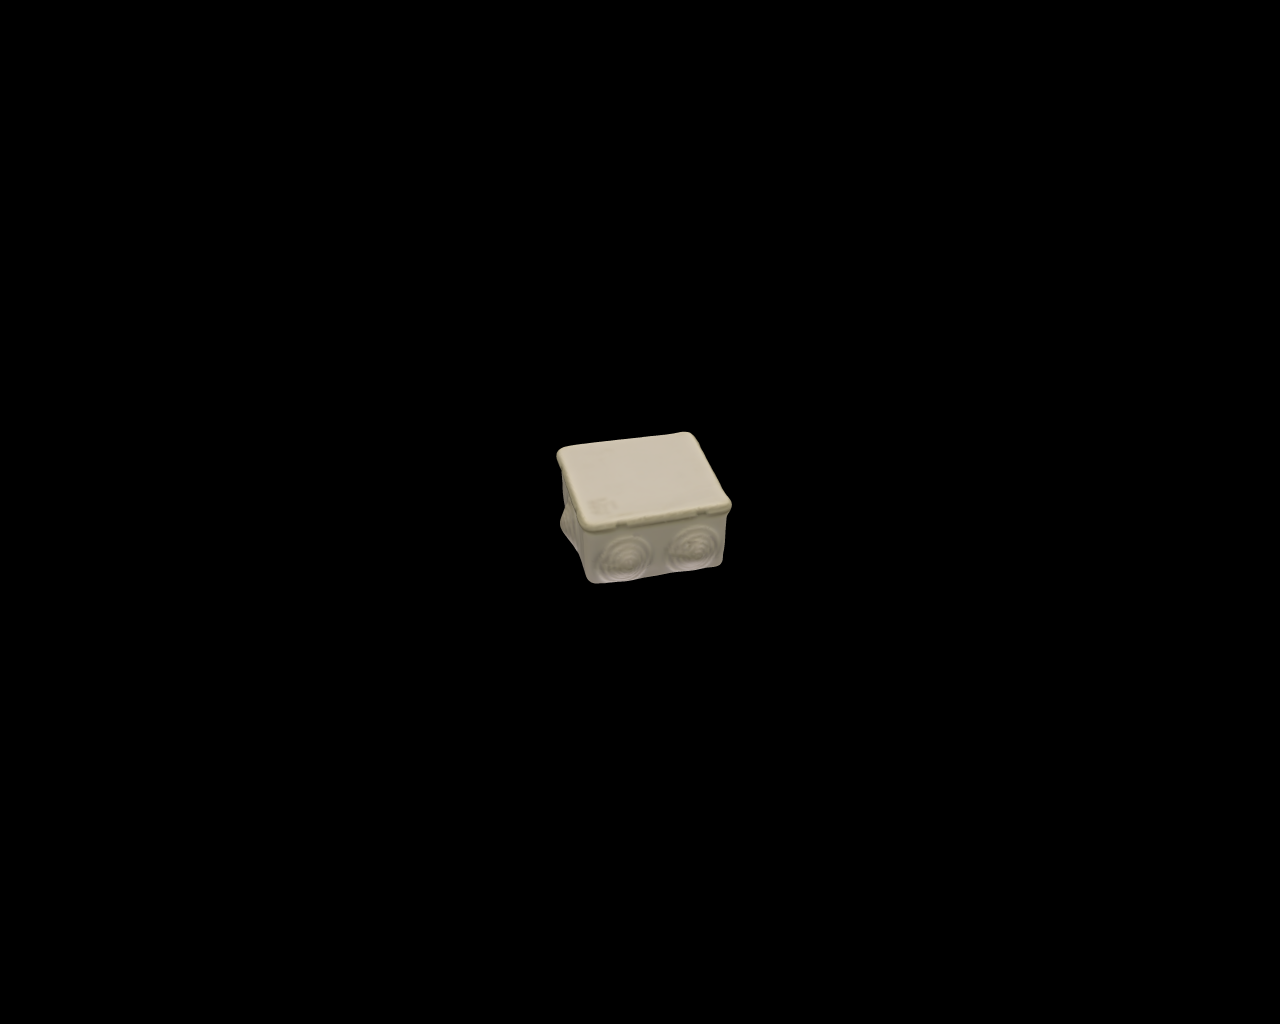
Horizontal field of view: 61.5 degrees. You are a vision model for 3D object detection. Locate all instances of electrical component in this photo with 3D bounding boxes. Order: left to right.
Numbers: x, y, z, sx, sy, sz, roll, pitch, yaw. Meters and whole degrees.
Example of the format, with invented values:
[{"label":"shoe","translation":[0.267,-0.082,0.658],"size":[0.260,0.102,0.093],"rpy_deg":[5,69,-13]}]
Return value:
[{"label":"electrical component","translation":[0.001,-0.003,0.650],"size":[0.100,0.048,0.100],"rpy_deg":[-8,36,-11]}]
